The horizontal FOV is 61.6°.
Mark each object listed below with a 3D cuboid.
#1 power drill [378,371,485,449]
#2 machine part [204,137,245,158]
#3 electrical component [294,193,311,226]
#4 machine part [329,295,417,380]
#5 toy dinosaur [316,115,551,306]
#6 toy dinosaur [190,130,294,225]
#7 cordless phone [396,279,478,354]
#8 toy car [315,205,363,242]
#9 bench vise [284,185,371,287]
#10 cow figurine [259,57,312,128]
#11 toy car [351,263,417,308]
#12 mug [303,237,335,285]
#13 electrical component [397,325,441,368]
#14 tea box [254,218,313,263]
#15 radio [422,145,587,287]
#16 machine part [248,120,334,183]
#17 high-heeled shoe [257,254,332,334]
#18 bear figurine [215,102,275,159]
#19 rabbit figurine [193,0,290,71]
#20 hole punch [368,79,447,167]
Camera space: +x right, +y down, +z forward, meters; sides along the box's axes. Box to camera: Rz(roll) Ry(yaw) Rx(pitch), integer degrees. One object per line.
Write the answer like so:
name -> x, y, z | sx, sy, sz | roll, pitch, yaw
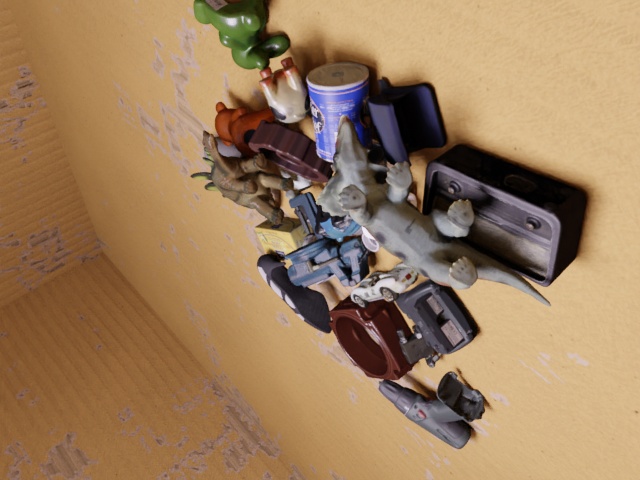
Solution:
power drill -> 0.251, 0.364, 1.191 | 0.232, 0.086, 0.207 | 37, 141, 7
machine part -> -0.214, -0.208, 1.335 | 0.244, 0.079, 0.079 | 22, 137, 44
electrical component -> -0.036, -0.071, 1.264 | 0.094, 0.021, 0.063 | 50, 150, 11
machine part -> 0.122, 0.228, 1.268 | 0.201, 0.087, 0.201 | 58, 151, -8
toy dinosaur -> 0.142, -0.016, 0.820 | 0.405, 0.131, 0.192 | 42, 177, 5
toy dinosaur -> -0.161, -0.120, 1.204 | 0.199, 0.105, 0.470 | 22, 167, 23
cordless phone -> 0.217, 0.160, 1.087 | 0.146, 0.089, 0.184 | 54, 162, 0
toy car -> 0.058, -0.054, 1.018 | 0.103, 0.109, 0.162 | 15, 170, -19
bench vise -> 0.003, -0.006, 1.150 | 0.224, 0.129, 0.240 | -23, 92, 39
cow figurine -> -0.057, -0.263, 0.990 | 0.195, 0.085, 0.127 | -107, -6, -65
toy car -> 0.130, 0.095, 1.130 | 0.056, 0.073, 0.202 | 54, 152, -5
mug -> -0.006, 0.046, 1.262 | 0.107, 0.109, 0.081 | 64, 165, 10
electrical component -> 0.216, 0.226, 1.151 | 0.045, 0.078, 0.102 | -134, 24, -71
tea box -> -0.083, 0.000, 1.360 | 0.170, 0.068, 0.098 | 6, 125, 53
radio -> 0.263, -0.044, 0.793 | 0.230, 0.073, 0.130 | 32, 144, 35
machine part -> -0.051, -0.173, 1.065 | 0.179, 0.056, 0.179 | 26, 176, 2
high-heeled shoe -> -0.072, 0.140, 1.363 | 0.248, 0.086, 0.145 | 59, 150, -9
bear figurine -> -0.159, -0.248, 1.199 | 0.196, 0.132, 0.120 | -135, 35, -61
rabbit figurine -> -0.134, -0.393, 1.025 | 0.159, 0.121, 0.170 | 36, 164, 19
hole punch -> 0.122, -0.179, 0.855 | 0.116, 0.092, 0.142 | 13, 134, 55
